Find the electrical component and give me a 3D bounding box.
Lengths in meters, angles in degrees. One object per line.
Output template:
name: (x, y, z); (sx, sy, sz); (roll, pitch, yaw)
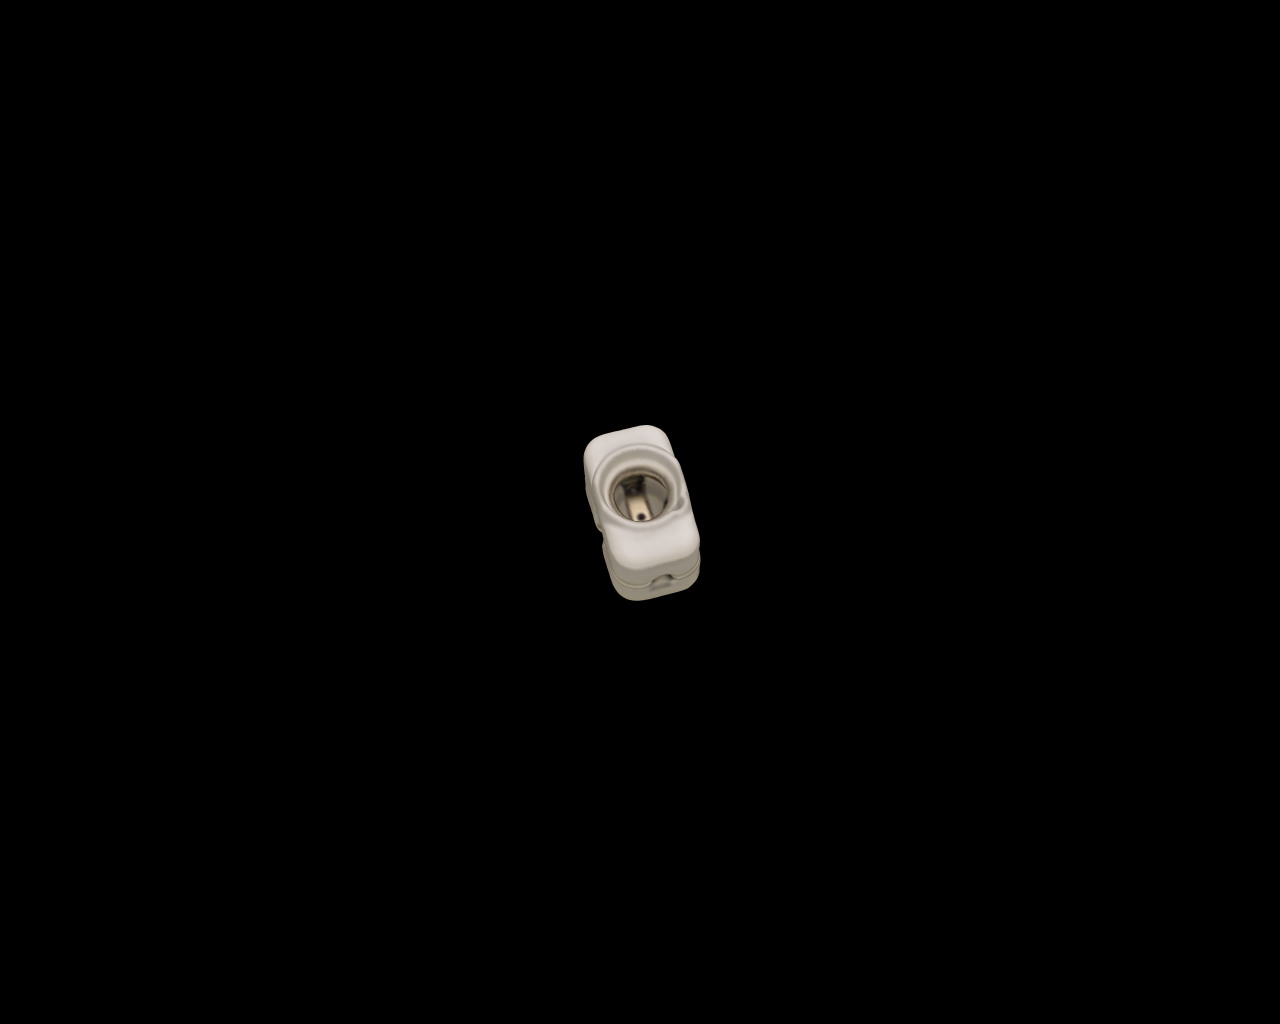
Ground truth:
electrical component: (0.001, -0.003, 0.650); (0.054, 0.095, 0.059); (-13, -28, -7)
